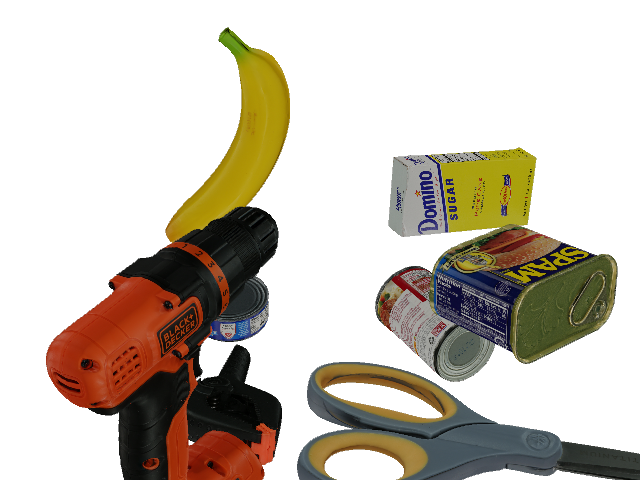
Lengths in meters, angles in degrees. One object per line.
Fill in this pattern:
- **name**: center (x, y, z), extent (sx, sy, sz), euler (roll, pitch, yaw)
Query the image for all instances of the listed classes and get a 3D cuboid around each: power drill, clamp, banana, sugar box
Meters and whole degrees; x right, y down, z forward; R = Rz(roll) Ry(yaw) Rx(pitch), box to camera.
- **power drill**: center (-0.081, 0.089, 0.661), extent (0.057, 0.188, 0.184), euler (15, 37, 32)
- **clamp**: center (-0.088, 0.136, 0.929), extent (0.164, 0.036, 0.210), euler (-6, 18, -39)
- **banana**: center (-0.066, -0.071, 0.827), extent (0.069, 0.198, 0.037), euler (18, 34, -4)
- **sugar box**: center (0.173, -0.059, 1.303), extent (0.176, 0.093, 0.048), euler (-7, 24, -21)

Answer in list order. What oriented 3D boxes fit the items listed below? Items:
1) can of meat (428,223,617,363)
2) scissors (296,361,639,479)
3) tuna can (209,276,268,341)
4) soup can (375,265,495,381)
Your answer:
- **can of meat**: center (0.137, 0.032, 0.732), extent (0.101, 0.057, 0.084), euler (-19, 29, -34)
- **scissors**: center (0.078, 0.098, 0.449), extent (0.202, 0.016, 0.096), euler (16, 34, 23)
- **tuna can**: center (-0.100, 0.073, 1.179), extent (0.086, 0.034, 0.086), euler (0, 37, 0)
- **soup can**: center (0.106, 0.076, 0.985), extent (0.068, 0.068, 0.102), euler (0, 26, -32)
